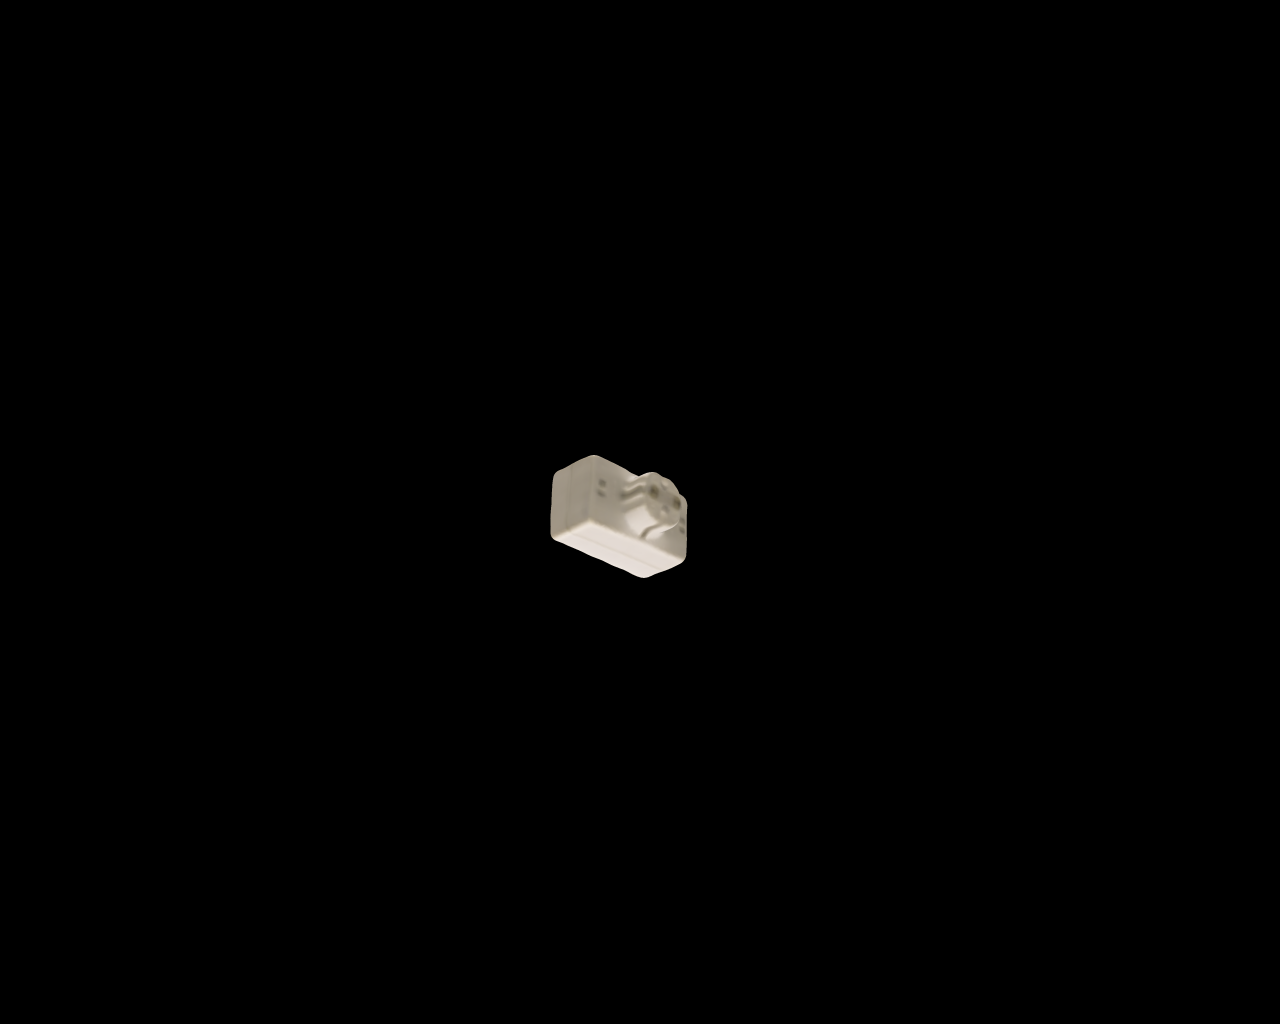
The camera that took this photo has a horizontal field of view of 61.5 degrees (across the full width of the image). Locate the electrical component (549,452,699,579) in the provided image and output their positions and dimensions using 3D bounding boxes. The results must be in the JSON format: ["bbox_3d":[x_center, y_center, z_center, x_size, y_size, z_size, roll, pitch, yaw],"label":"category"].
[{"bbox_3d":[0.001,-0.003,0.650,0.083,0.047,0.075,25,-37,-38],"label":"electrical component"}]
